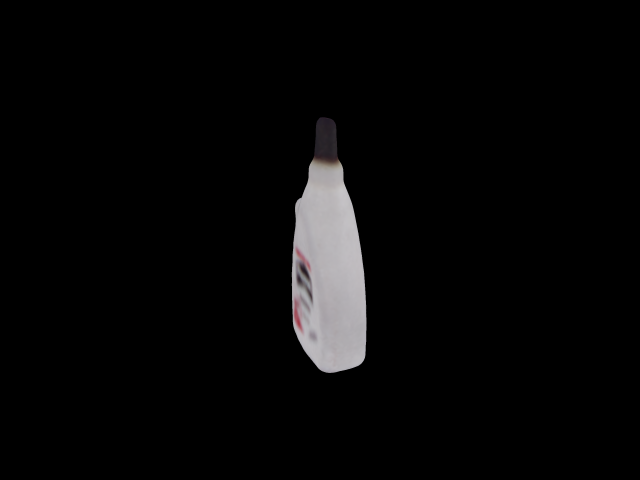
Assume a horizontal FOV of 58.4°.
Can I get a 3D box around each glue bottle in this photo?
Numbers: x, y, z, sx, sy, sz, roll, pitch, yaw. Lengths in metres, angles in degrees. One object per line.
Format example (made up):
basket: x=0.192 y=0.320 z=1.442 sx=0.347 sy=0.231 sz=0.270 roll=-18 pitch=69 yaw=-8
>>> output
glue bottle: x=0.004 y=0.001 z=0.400 sx=0.037 sy=0.173 sz=0.078 roll=-9 pitch=24 yaw=-22
